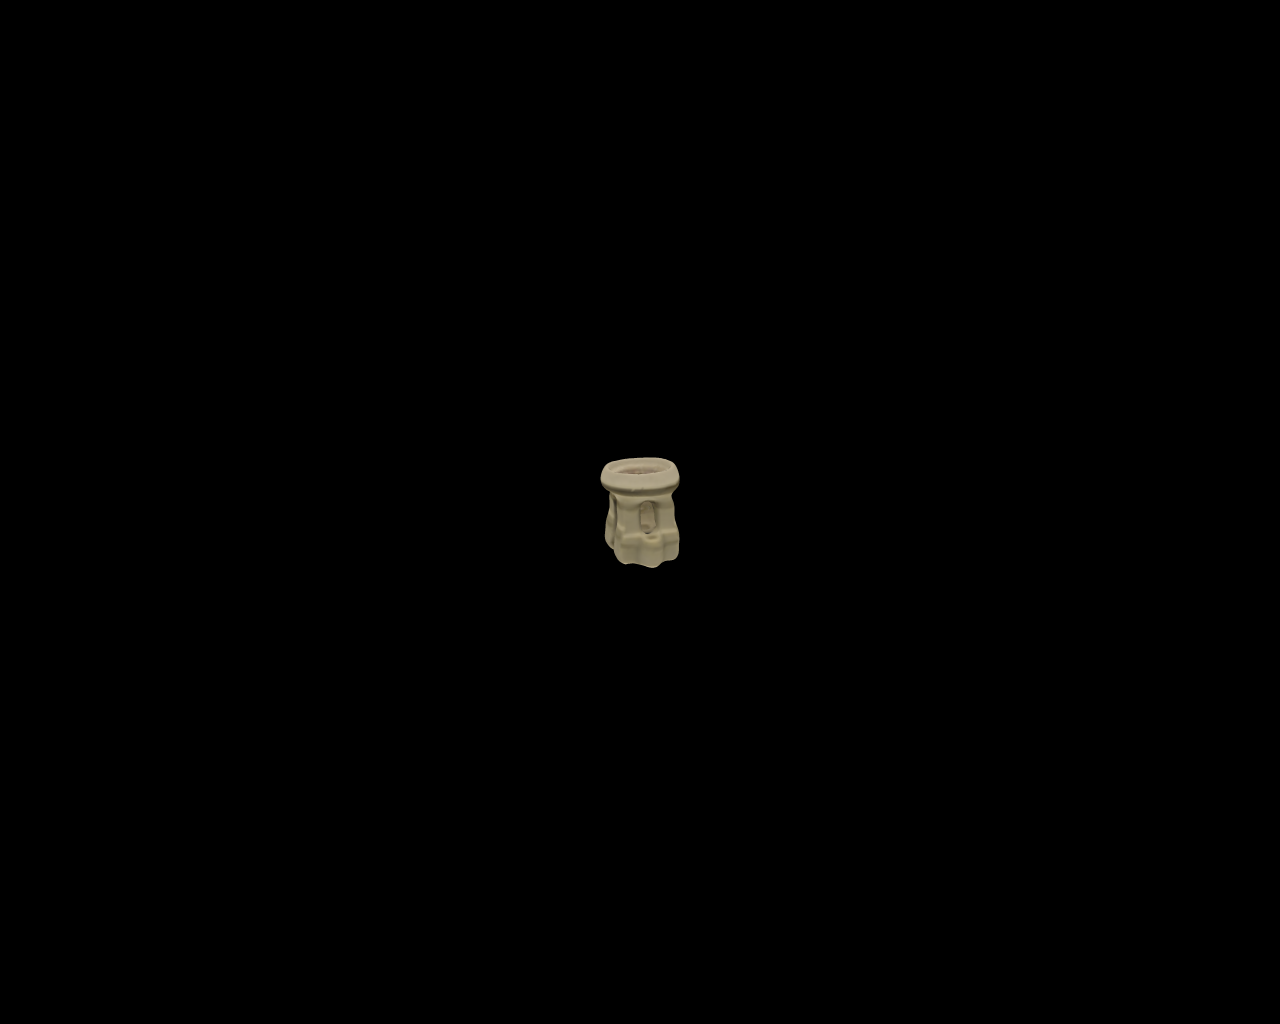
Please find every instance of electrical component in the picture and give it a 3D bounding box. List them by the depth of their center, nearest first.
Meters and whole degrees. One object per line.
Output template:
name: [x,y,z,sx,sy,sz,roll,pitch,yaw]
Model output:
electrical component: [0.001,-0.003,0.650,0.048,0.055,0.066,-5,19,-15]
